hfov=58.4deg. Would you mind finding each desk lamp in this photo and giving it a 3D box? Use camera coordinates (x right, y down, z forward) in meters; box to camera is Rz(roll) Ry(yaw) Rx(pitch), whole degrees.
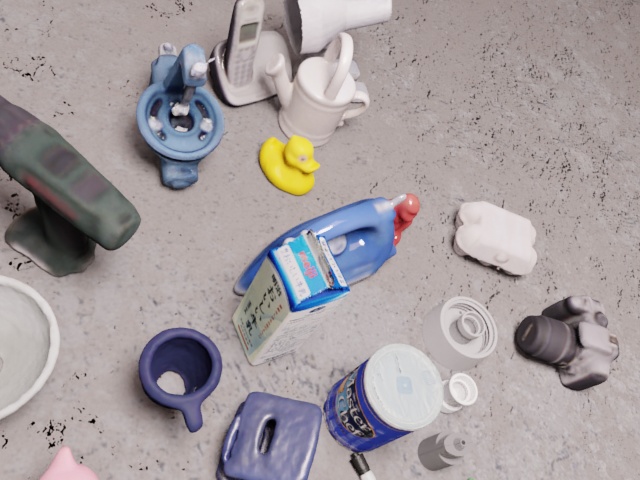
[{"bbox_3d":[0.019,-0.346,0.977,0.204,0.213,0.118,-6,63,-26],"label":"desk lamp"}]

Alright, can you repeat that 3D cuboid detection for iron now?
[{"bbox_3d":[0.007,0.003,0.809,0.259,0.141,0.118,-21,71,-32],"label":"iron"}]

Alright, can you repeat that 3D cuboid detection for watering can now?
[{"bbox_3d":[-0.001,-0.247,0.922,0.173,0.194,0.101,-8,65,-27],"label":"watering can"}]

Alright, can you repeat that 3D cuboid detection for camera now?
[{"bbox_3d":[0.392,0.149,0.914,0.137,0.100,0.143,19,55,-12],"label":"camera"}]

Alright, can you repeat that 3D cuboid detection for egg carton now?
[{"bbox_3d":[0.301,-0.001,0.983,0.150,0.069,0.107,20,55,-11],"label":"egg carton"}]

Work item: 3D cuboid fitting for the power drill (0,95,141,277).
[{"bbox_3d":[-0.316,-0.051,0.659,0.229,0.208,0.076,34,54,-1],"label":"power drill"}]

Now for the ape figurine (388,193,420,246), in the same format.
[{"bbox_3d":[0.127,-0.040,0.917,0.078,0.092,0.076,-16,68,-30],"label":"ape figurine"}]

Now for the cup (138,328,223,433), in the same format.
[{"bbox_3d":[-0.162,0.171,0.663,0.092,0.095,0.117,-10,65,-28],"label":"cup"}]

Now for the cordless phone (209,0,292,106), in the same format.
[{"bbox_3d":[-0.098,-0.315,0.925,0.148,0.185,0.094,-31,76,-34],"label":"cordless phone"}]

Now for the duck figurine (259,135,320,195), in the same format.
[{"bbox_3d":[-0.043,-0.131,0.901,0.104,0.086,0.078,44,54,6],"label":"duck figurine"}]

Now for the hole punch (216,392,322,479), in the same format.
[{"bbox_3d":[-0.059,0.239,0.670,0.101,0.091,0.109,23,55,-9],"label":"hole punch"}]

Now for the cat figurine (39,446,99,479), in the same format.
[{"bbox_3d":[-0.253,0.273,0.549,0.067,0.117,0.128,22,55,-9],"label":"cat figurine"}]

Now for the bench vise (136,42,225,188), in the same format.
[{"bbox_3d":[-0.206,-0.207,0.792,0.122,0.219,0.207,-23,72,-32],"label":"bench vise"}]

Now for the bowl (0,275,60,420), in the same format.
[{"bbox_3d":[-0.369,0.124,0.614,0.168,0.074,0.167,11,57,-17],"label":"bowl"}]
